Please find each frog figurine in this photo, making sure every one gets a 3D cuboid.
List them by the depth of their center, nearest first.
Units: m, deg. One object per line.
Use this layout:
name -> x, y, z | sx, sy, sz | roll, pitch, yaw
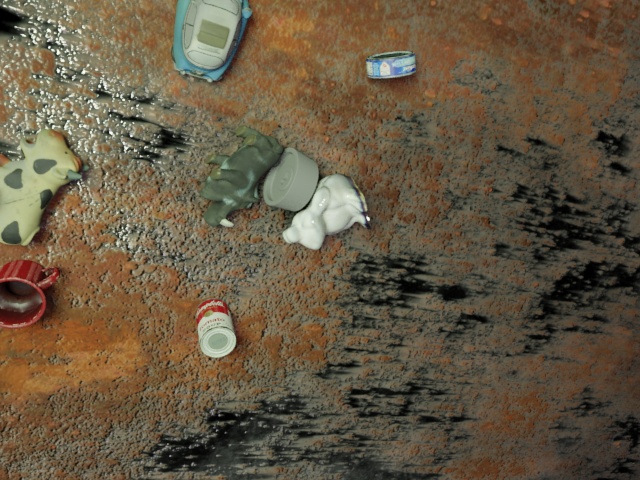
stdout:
frog figurine -> 0.003, -0.048, 0.945 | 0.159, 0.124, 0.136 | -21, -13, -2
